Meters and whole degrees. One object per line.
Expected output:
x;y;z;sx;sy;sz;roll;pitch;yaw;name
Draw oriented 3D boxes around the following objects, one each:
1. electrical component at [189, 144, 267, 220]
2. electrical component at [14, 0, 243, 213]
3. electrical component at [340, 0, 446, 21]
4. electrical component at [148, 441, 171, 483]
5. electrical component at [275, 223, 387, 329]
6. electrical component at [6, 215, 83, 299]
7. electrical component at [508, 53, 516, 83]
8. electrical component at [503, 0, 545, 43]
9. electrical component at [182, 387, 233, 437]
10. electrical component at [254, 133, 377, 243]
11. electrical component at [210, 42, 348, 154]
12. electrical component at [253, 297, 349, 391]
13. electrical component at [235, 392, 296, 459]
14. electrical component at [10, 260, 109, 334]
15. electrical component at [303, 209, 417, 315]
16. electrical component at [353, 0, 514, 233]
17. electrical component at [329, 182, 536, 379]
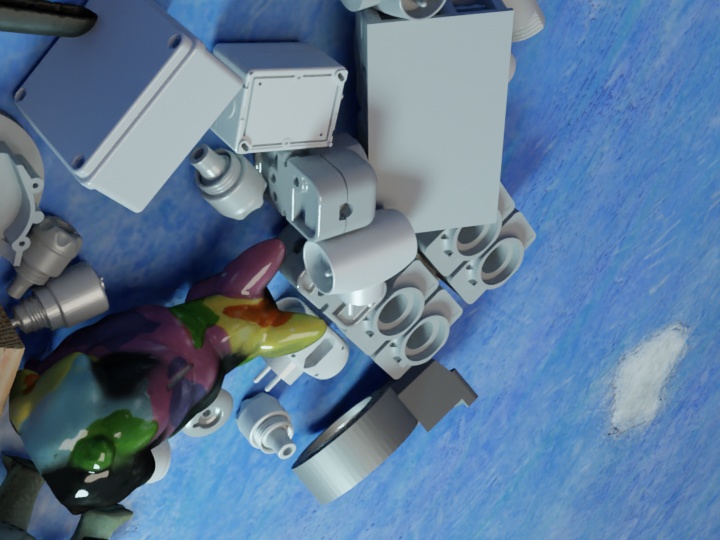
-0.100;-0.068;0.786;0.043;0.043;0.062;-46;138;-1;electrical component
-0.145;-0.110;0.666;0.108;0.109;0.056;-50;141;4;electrical component
0.008;-0.202;0.745;0.079;0.077;0.043;-23;134;-25;electrical component
-0.190;0.152;0.884;0.055;0.045;0.045;14;112;-46;electrical component
-0.029;-0.001;0.885;0.053;0.059;0.095;-47;139;-1;electrical component
-0.221;-0.006;0.740;0.061;0.035;0.035;-50;139;8;electrical component
0.093;-0.174;0.866;0.078;0.040;0.040;28;101;-48;electrical component
0.117;-0.211;0.853;0.043;0.043;0.081;-46;139;-1;electrical component
-0.136;0.102;0.875;0.048;0.062;0.048;-22;133;-25;electrical component
-0.031;-0.068;0.804;0.059;0.095;0.053;-19;132;-28;electrical component
-0.057;-0.125;0.763;0.096;0.061;0.061;-9;126;-35;electrical component
-0.059;0.072;0.931;0.079;0.043;0.077;-45;139;-1;electrical component
-0.080;0.141;0.954;0.043;0.062;0.043;-22;133;-25;electrical component
-0.216;0.024;0.764;0.078;0.040;0.040;-26;135;-21;electrical component
0.000;0.000;0.829;0.077;0.044;0.079;-22;131;-28;electrical component
0.052;-0.122;0.831;0.105;0.060;0.186;-7;129;-8;electrical component
0.063;0.001;0.963;0.186;0.060;0.105;-46;139;-1;electrical component
